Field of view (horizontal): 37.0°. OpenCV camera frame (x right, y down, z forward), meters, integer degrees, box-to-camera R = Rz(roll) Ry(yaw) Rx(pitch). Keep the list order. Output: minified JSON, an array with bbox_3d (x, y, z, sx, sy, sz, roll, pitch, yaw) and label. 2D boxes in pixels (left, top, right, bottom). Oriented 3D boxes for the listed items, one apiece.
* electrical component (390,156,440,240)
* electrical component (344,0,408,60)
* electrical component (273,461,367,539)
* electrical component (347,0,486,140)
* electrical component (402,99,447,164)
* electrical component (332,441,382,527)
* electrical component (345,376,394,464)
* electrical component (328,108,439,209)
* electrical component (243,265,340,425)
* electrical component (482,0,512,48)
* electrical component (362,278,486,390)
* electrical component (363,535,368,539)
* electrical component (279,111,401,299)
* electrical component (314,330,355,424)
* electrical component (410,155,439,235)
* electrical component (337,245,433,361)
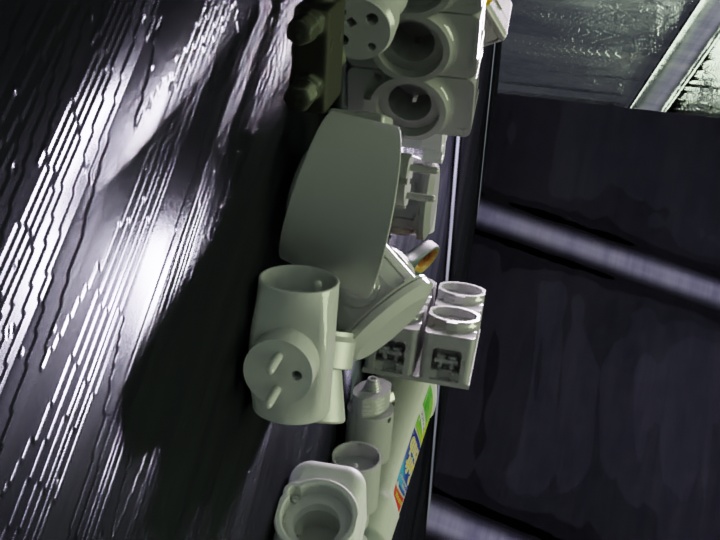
[{"bbox_3d":[0.046,-0.071,1.020,0.080,0.051,0.080,8,90,-82],"label":"electrical component"},{"bbox_3d":[0.004,-0.160,0.661,0.055,0.045,0.045,-72,167,-49],"label":"electrical component"},{"bbox_3d":[-0.028,0.181,0.731,0.059,0.054,0.095,89,12,-48],"label":"electrical component"},{"bbox_3d":[0.039,-0.169,0.741,0.150,0.089,0.061,90,11,-45],"label":"electrical component"},{"bbox_3d":[0.049,-0.137,0.955,0.058,0.057,0.078,-65,161,-64],"label":"electrical component"},{"bbox_3d":[-0.005,0.196,0.948,0.043,0.043,0.081,-67,163,-61],"label":"electrical component"},{"bbox_3d":[0.009,0.134,0.988,0.043,0.043,0.081,-65,161,-65],"label":"electrical component"},{"bbox_3d":[0.015,-0.062,0.720,0.047,0.076,0.083,-30,127,-80],"label":"electrical component"},{"bbox_3d":[-0.038,0.046,0.568,0.079,0.043,0.077,-61,157,-68],"label":"electrical component"},{"bbox_3d":[0.087,-0.241,1.022,0.061,0.096,0.061,49,42,-39],"label":"electrical component"},{"bbox_3d":[0.072,0.056,1.123,0.186,0.105,0.060,-56,154,-73],"label":"electrical component"},{"bbox_3d":[-0.017,0.251,0.915,0.062,0.043,0.043,-63,159,-63],"label":"electrical component"},{"bbox_3d":[-0.006,-0.039,0.614,0.099,0.064,0.099,20,90,-86],"label":"electrical component"},{"bbox_3d":[-0.028,0.063,0.656,0.045,0.045,0.055,20,78,-82],"label":"electrical component"},{"bbox_3d":[0.062,-0.082,1.147,0.043,0.043,0.081,-63,160,-66],"label":"electrical component"},{"bbox_3d":[0.004,0.020,0.709,0.080,0.051,0.080,-38,167,-11],"label":"electrical component"}]
